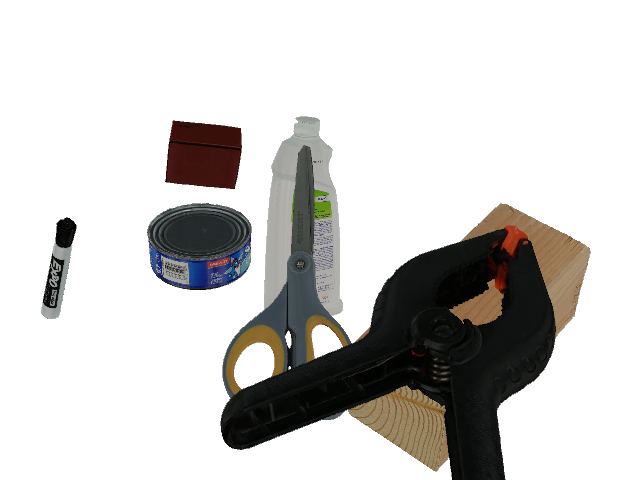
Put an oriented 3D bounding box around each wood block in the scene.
[{"bbox_3d":[0.121,0.072,0.862,0.091,0.090,0.205,31,52,28],"label":"wood block"}]

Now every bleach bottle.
[{"bbox_3d":[-0.016,-0.028,1.320,0.102,0.251,0.068,-9,22,-32],"label":"bleach bottle"}]

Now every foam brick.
[{"bbox_3d":[-0.126,-0.093,1.156,0.078,0.051,0.053,6,30,-6],"label":"foam brick"}]

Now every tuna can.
[{"bbox_3d":[-0.100,0.005,0.887,0.086,0.034,0.086,1,32,-1],"label":"tuna can"}]

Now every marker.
[{"bbox_3d":[-0.256,0.027,1.044,0.020,0.121,0.020,13,36,-10],"label":"marker"}]

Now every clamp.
[{"bbox_3d":[0.056,0.057,0.444,0.120,0.039,0.171,34,53,23],"label":"clamp"}]

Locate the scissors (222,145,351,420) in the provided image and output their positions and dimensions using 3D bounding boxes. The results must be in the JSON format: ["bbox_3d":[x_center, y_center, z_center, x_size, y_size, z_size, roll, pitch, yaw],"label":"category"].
[{"bbox_3d":[-0.030,0.030,0.720,0.096,0.202,0.016,-15,-28,-1],"label":"scissors"}]
